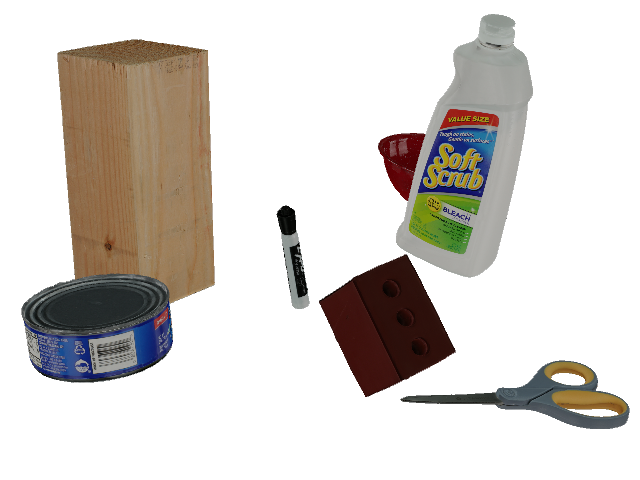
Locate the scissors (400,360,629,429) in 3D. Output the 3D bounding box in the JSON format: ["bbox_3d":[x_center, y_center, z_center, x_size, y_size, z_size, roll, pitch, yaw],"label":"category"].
[{"bbox_3d":[0.170,0.129,0.943,0.201,0.016,0.096,9,27,0],"label":"scissors"}]

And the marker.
[{"bbox_3d":[-0.028,0.018,1.102,0.020,0.121,0.020,-6,33,4],"label":"marker"}]

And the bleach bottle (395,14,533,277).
[{"bbox_3d":[0.136,-0.090,0.990,0.103,0.251,0.068,26,41,26],"label":"bleach bottle"}]

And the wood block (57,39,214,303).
[{"bbox_3d":[-0.152,-0.057,0.895,0.091,0.206,0.090,16,25,35],"label":"wood block"}]

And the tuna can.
[{"bbox_3d":[-0.130,0.051,0.629,0.086,0.034,0.086,-3,20,1],"label":"tuna can"}]

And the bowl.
[{"bbox_3d":[0.143,-0.075,1.259,0.162,0.055,0.162,8,24,-4],"label":"bowl"}]

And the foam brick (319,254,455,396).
[{"bbox_3d":[0.046,0.060,0.738,0.052,0.078,0.051,-22,-8,-35],"label":"foam brick"}]
